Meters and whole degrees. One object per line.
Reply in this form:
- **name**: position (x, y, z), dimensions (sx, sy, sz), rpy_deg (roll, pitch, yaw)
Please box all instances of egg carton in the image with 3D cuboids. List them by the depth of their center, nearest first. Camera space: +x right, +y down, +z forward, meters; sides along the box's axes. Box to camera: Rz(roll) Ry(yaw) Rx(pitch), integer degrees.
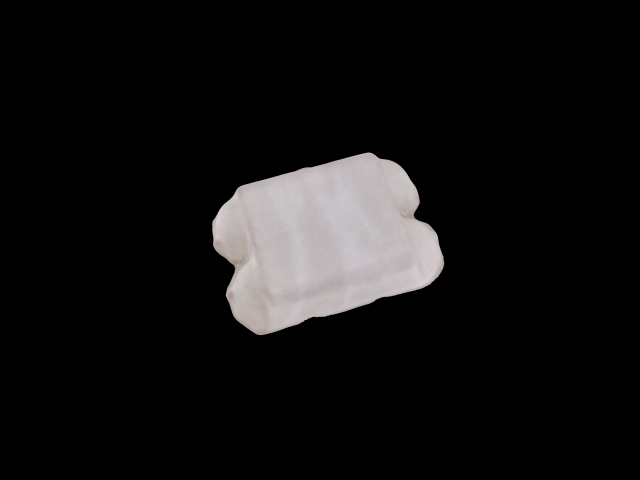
- **egg carton**: position (0.004, 0.001, 0.400), dimensions (0.150, 0.069, 0.107), rpy_deg (-17, 68, -7)
